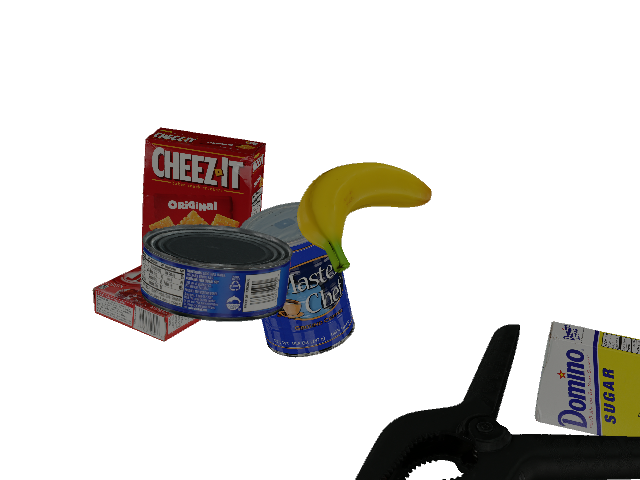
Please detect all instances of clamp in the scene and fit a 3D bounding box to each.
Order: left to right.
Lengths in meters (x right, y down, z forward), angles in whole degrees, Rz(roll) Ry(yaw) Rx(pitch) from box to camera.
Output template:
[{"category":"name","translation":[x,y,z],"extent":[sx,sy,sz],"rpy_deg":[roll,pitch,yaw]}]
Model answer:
[{"category":"clamp","translation":[0.100,0.123,0.674],"extent":[0.209,0.036,0.165],"rpy_deg":[-16,33,-22]}]

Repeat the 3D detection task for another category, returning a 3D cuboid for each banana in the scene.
[{"category":"banana","translation":[0.030,-0.030,0.849],"extent":[0.037,0.069,0.197],"rpy_deg":[-35,1,33]}]

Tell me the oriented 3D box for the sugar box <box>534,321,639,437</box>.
[{"category":"sugar box","translation":[0.293,0.140,0.989],"extent":[0.176,0.093,0.048],"rpy_deg":[9,22,12]}]

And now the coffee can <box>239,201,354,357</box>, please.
[{"category":"coffee can","translation":[-0.025,0.042,1.174],"extent":[0.103,0.140,0.103],"rpy_deg":[-10,25,5]}]

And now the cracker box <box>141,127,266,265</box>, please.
[{"category":"cracker box","translation":[-0.172,-0.043,1.549],"extent":[0.164,0.214,0.072],"rpy_deg":[9,22,9]}]

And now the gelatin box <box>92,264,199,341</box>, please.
[{"category":"gelatin box","translation":[-0.156,0.056,1.000],"extent":[0.089,0.030,0.073],"rpy_deg":[19,27,28]}]

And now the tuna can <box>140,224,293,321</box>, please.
[{"category":"tuna can","translation":[-0.060,0.018,0.613],"extent":[0.086,0.034,0.086],"rpy_deg":[6,14,-2]}]
